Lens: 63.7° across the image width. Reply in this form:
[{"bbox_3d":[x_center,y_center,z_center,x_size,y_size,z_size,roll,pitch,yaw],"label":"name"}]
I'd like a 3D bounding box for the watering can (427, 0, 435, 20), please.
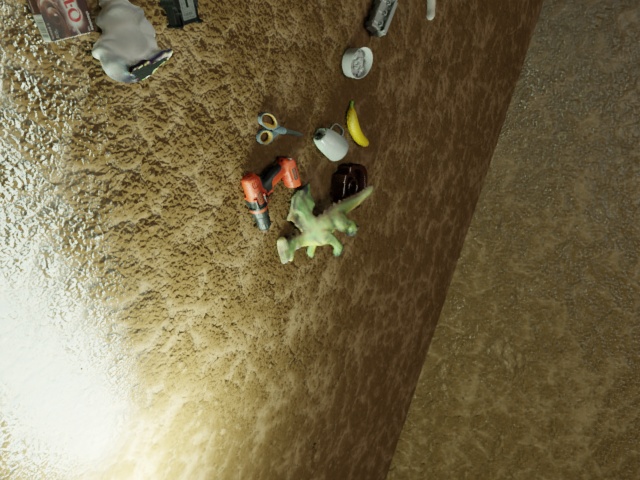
[{"bbox_3d":[0.400,-0.978,1.849,0.220,0.104,0.355,54,41,-51],"label":"watering can"}]

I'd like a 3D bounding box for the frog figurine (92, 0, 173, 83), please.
[{"bbox_3d":[-0.384,-0.392,0.999,0.139,0.121,0.158,-43,100,-26],"label":"frog figurine"}]

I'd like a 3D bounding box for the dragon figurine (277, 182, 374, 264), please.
[{"bbox_3d":[0.005,-0.083,1.647,0.415,0.123,0.238,-56,132,-16],"label":"dragon figurine"}]
